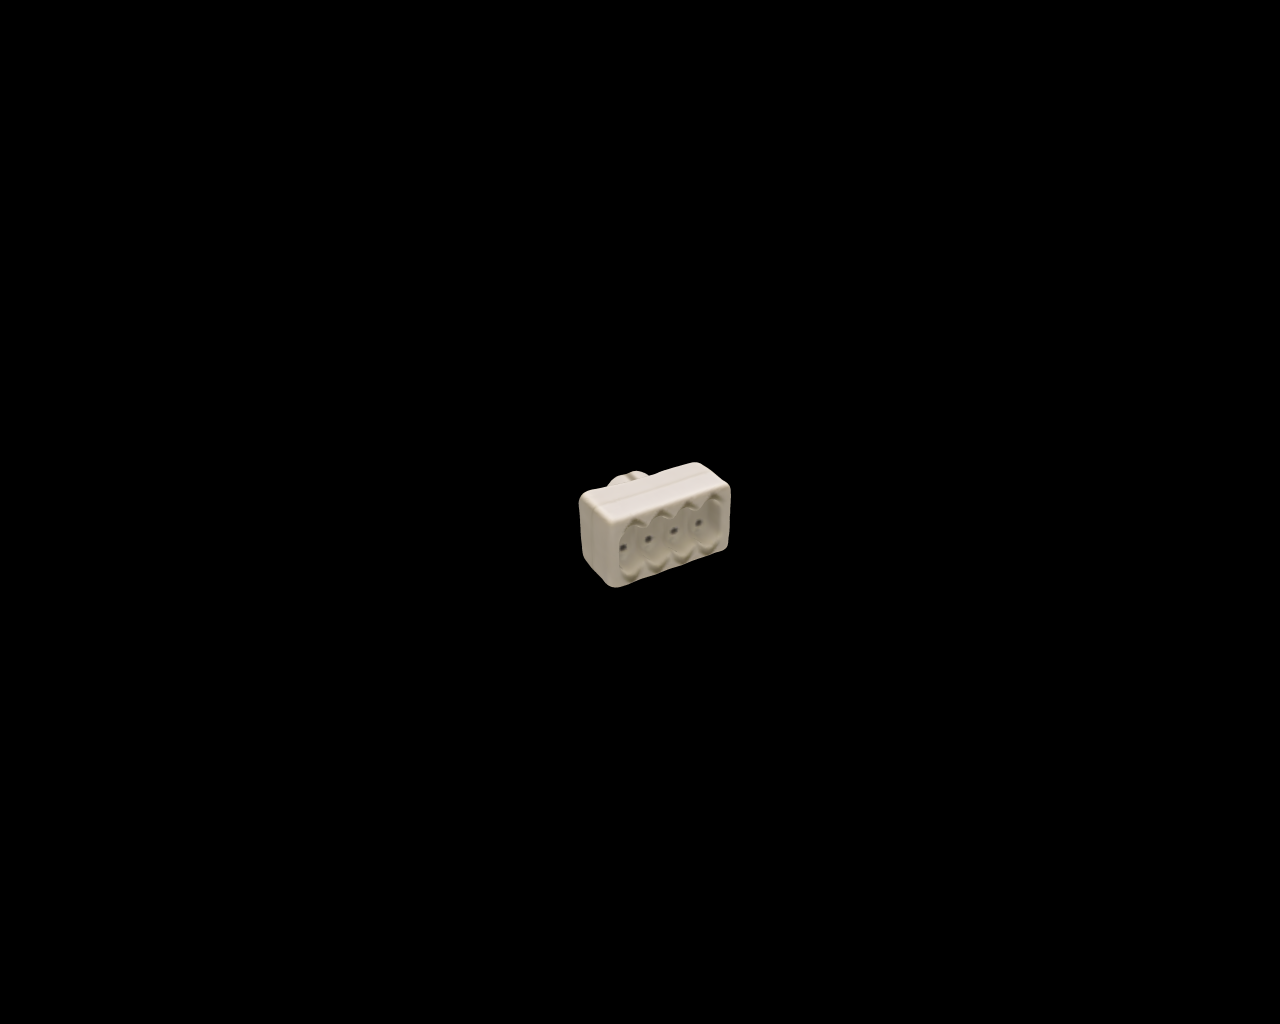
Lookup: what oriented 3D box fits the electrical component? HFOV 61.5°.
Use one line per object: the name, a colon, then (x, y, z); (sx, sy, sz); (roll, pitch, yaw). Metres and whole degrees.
electrical component: (0.001, -0.003, 0.650); (0.083, 0.047, 0.076); (-17, 36, -24)
